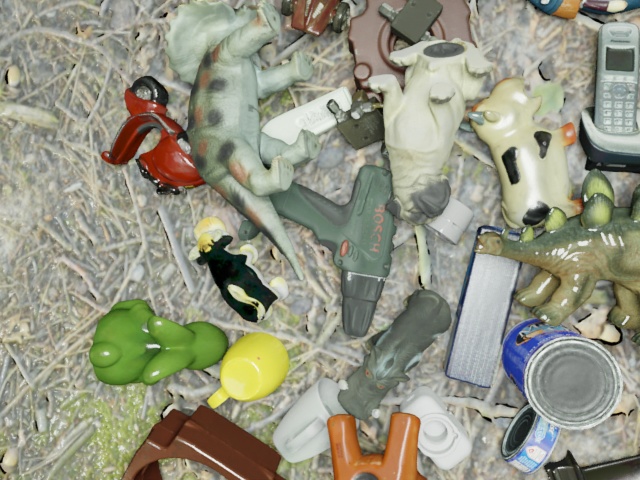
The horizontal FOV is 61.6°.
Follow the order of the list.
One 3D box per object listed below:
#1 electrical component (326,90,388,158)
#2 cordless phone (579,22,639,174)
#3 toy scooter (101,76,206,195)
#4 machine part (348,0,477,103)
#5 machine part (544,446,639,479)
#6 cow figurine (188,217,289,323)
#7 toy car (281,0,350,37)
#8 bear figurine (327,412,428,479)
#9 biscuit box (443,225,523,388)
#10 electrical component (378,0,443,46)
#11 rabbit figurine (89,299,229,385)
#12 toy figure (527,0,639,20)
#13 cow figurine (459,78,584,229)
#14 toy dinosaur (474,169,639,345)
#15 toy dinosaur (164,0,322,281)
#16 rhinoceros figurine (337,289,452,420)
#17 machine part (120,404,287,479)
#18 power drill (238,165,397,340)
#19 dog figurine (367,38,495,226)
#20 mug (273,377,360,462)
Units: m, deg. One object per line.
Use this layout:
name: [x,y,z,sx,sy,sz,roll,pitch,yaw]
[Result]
electrical component: [0.064,-0.152,0.709,0.078,0.102,0.045,-19,46,21]
cordless phone: [0.403,-0.176,0.665,0.147,0.088,0.184,5,87,9]
toy scooter: [-0.236,-0.128,0.761,0.135,0.075,0.184,-42,82,7]
machine part: [0.122,-0.258,0.718,0.179,0.056,0.179,0,89,7]
machine part: [0.368,0.308,0.691,0.139,0.039,0.084,-16,82,9]
cow figurine: [-0.124,0.039,0.733,0.068,0.098,0.167,-45,84,13]
toy car: [0.018,-0.356,0.709,0.089,0.053,0.202,23,71,3]
bear figurine: [0.094,0.294,0.673,0.120,0.195,0.132,-11,63,25]
biscuit box: [0.215,0.084,0.702,0.063,0.059,0.202,14,93,10]
electrical component: [0.123,-0.281,0.679,0.094,0.021,0.063,38,92,7]
rabbit figurine: [-0.212,0.136,0.733,0.170,0.159,0.121,-1,80,-7]
toy figure: [0.341,-0.314,0.684,0.155,0.064,0.057,0,128,13]
cow figurine: [0.255,-0.110,0.687,0.127,0.085,0.194,-9,90,2]
toy dinosaur: [0.393,0.024,0.625,0.471,0.105,0.198,10,107,-15]
toy dinosaur: [-0.107,-0.147,0.676,0.192,0.131,0.404,-8,76,34]
rhinoceros figurine: [0.099,0.149,0.694,0.073,0.112,0.190,41,88,4]
machine part: [-0.159,0.339,0.722,0.201,0.087,0.201,32,111,2]
power drill: [-0.001,-0.002,0.724,0.207,0.086,0.232,18,91,12]
dog figurine: [0.140,-0.131,0.665,0.172,0.190,0.121,-39,48,-26]
mug: [-0.013,0.253,0.717,0.081,0.109,0.107,47,109,4]
